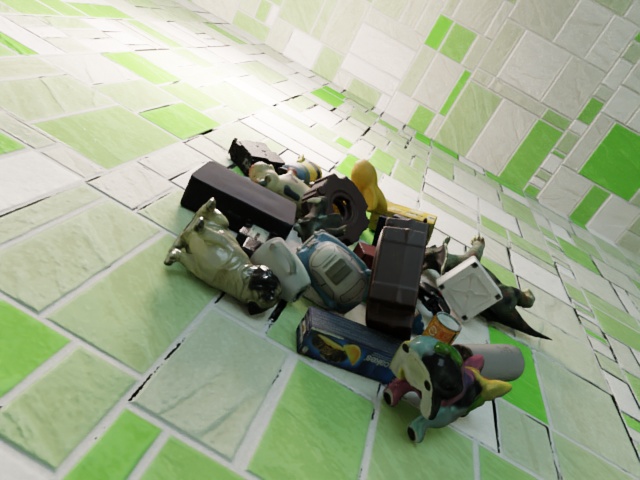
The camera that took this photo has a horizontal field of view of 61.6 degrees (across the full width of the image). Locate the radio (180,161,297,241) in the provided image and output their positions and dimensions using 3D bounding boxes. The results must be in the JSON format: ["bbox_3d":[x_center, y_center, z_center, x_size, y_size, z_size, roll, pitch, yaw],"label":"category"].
[{"bbox_3d":[-0.165,-0.076,1.139,0.229,0.073,0.131,28,24,-8],"label":"radio"}]

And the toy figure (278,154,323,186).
[{"bbox_3d":[-0.055,-0.165,1.418,0.089,0.082,0.180,43,21,3],"label":"toy figure"}]

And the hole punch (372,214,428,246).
[{"bbox_3d":[0.190,0.002,1.301,0.116,0.142,0.092,24,15,37],"label":"hole punch"}]

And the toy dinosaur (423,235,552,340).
[{"bbox_3d":[0.402,0.123,1.326,0.405,0.131,0.192,44,42,18],"label":"toy dinosaur"}]

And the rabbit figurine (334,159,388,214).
[{"bbox_3d":[0.093,-0.119,1.376,0.163,0.173,0.122,39,22,30],"label":"rabbit figurine"}]

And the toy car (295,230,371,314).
[{"bbox_3d":[0.032,0.058,0.988,0.161,0.109,0.103,51,-8,-7],"label":"toy car"}]

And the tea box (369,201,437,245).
[{"bbox_3d":[0.224,-0.049,1.457,0.170,0.068,0.098,18,20,15],"label":"tea box"}]

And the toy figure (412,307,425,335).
[{"bbox_3d":[0.154,0.135,1.099,0.155,0.057,0.064,38,64,14],"label":"toy figure"}]

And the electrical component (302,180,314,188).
[{"bbox_3d":[-0.021,-0.106,1.357,0.063,0.093,0.021,14,45,39],"label":"electrical component"}]

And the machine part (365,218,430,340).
[{"bbox_3d":[0.141,0.075,0.982,0.087,0.201,0.201,10,-19,10],"label":"machine part"}]

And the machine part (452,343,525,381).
[{"bbox_3d":[0.321,0.239,1.047,0.243,0.079,0.079,9,32,-36],"label":"machine part"}]

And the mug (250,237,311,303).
[{"bbox_3d":[-0.063,0.052,0.966,0.081,0.109,0.107,-31,70,-35],"label":"mug"}]

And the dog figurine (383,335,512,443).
[{"bbox_3d":[0.219,0.222,0.868,0.219,0.191,0.109,-9,36,-32],"label":"dog figurine"}]

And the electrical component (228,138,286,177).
[{"bbox_3d":[-0.160,-0.212,1.420,0.134,0.058,0.115,0,39,-46],"label":"electrical component"}]

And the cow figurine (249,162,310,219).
[{"bbox_3d":[-0.085,-0.112,1.272,0.195,0.085,0.127,36,36,-6],"label":"cow figurine"}]

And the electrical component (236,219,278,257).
[{"bbox_3d":[-0.129,0.012,1.035,0.075,0.047,0.119,25,25,-8],"label":"electrical component"}]

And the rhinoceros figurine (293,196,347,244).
[{"bbox_3d":[-0.002,-0.003,1.110,0.112,0.073,0.190,8,59,6],"label":"rhinoceros figurine"}]

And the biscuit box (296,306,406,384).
[{"bbox_3d":[0.062,0.181,0.903,0.202,0.059,0.063,22,25,-14],"label":"biscuit box"}]

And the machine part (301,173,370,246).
[{"bbox_3d":[0.041,-0.068,1.253,0.179,0.056,0.179,17,64,-38],"label":"machine part"}]

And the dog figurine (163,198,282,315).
[{"bbox_3d":[-0.154,0.035,0.933,0.190,0.121,0.172,37,25,-17],"label":"dog figurine"}]
